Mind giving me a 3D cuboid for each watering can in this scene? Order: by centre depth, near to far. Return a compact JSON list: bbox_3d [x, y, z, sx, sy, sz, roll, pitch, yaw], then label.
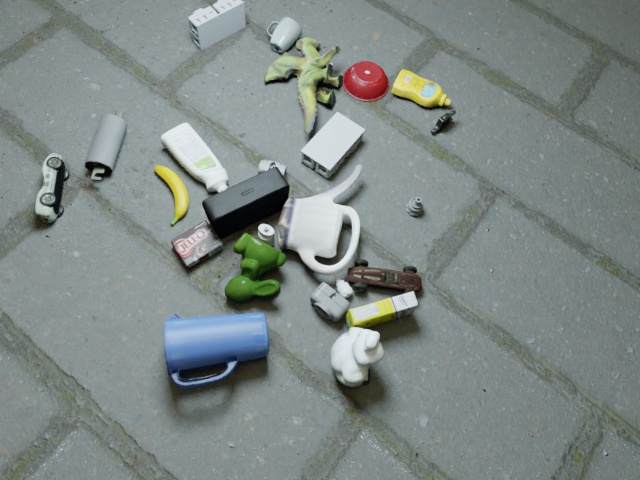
[{"bbox_3d":[0.004,-0.072,1.428,0.224,0.102,0.354,10,65,1],"label":"watering can"}]

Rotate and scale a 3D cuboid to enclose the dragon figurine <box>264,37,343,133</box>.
[{"bbox_3d":[-0.066,-0.520,1.667,0.243,0.119,0.418,12,60,20],"label":"dragon figurine"}]

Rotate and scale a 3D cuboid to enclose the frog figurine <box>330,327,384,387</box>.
[{"bbox_3d":[0.086,0.276,1.234,0.123,0.156,0.140,15,64,4],"label":"frog figurine"}]
